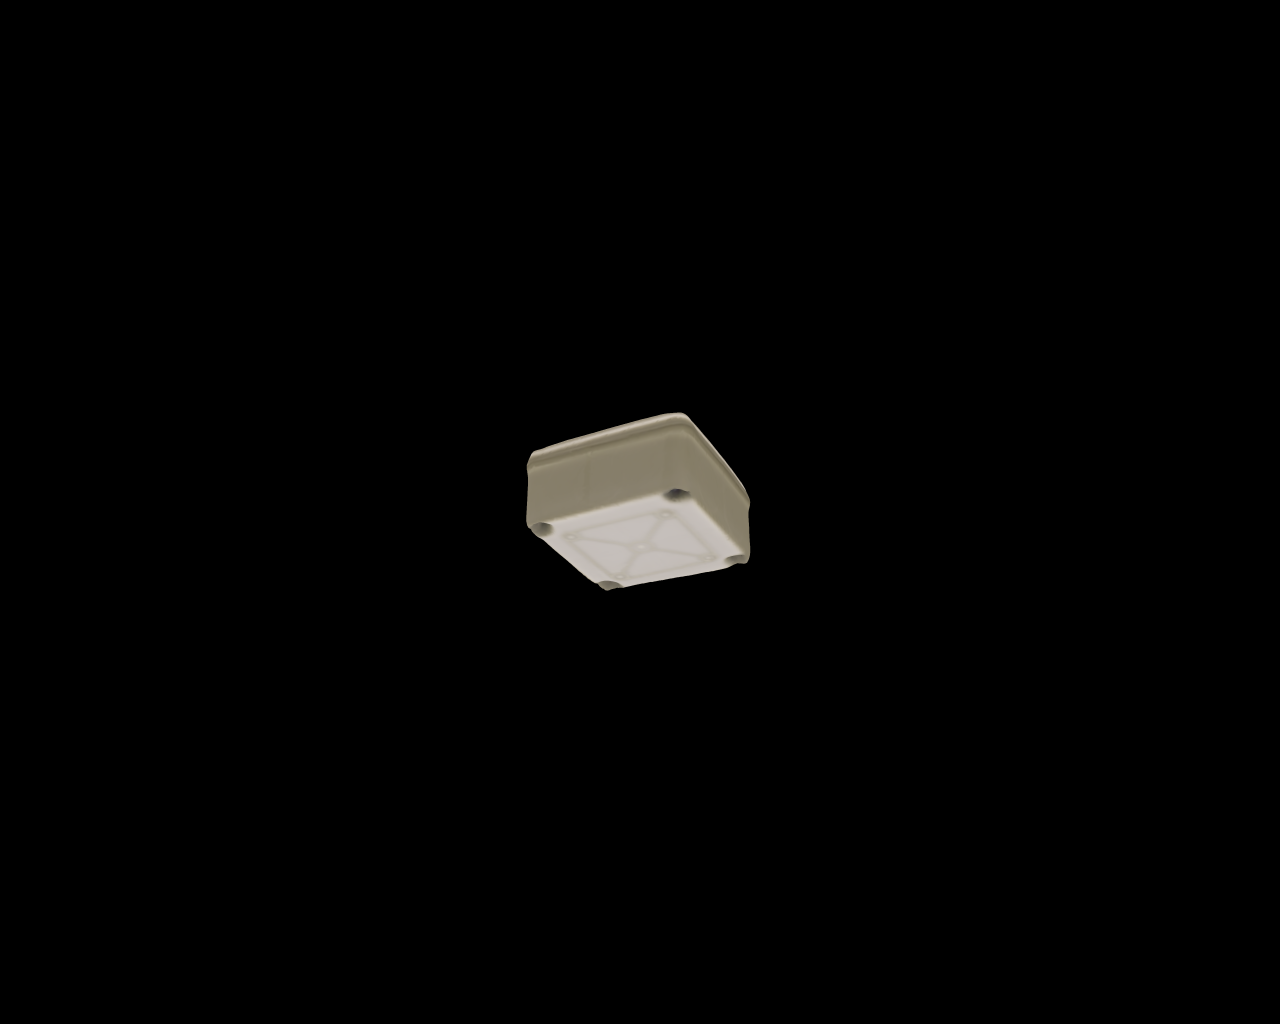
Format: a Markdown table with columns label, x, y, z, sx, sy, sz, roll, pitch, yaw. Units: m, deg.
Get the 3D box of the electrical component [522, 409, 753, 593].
| label | x | y | z | sx | sy | sz | roll | pitch | yaw |
| --- | --- | --- | --- | --- | --- | --- | --- | --- | --- |
| electrical component | 0.001 | -0.003 | 0.650 | 0.108 | 0.056 | 0.108 | -13 | -32 | 22 |
